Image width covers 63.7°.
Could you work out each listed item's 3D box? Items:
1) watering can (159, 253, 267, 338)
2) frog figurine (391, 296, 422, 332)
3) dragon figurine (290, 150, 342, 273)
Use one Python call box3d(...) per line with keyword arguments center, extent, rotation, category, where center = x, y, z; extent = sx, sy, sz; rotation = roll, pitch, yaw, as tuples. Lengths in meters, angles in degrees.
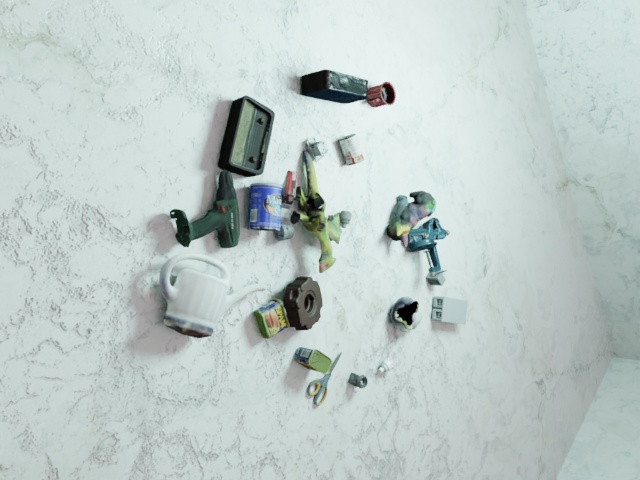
box3d(center=(-0.307, 0.169, 1.460), extent=(0.344, 0.104, 0.227), rotation=(27, 71, -38), category="watering can")
box3d(center=(0.348, 0.299, 2.072), extent=(0.158, 0.122, 0.139), rotation=(43, 44, -74), category="frog figurine")
box3d(center=(0.005, -0.090, 1.779), extent=(0.239, 0.121, 0.418), rotation=(43, 42, -55), category="dragon figurine")
